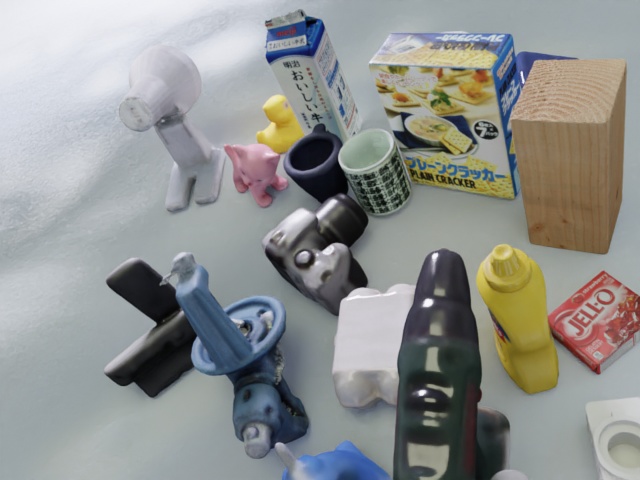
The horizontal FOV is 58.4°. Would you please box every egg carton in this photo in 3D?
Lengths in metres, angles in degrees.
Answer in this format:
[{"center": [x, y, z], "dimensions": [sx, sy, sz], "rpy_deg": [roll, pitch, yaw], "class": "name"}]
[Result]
[{"center": [0.070, 0.120, 0.652], "dimensions": [0.107, 0.070, 0.150], "rpy_deg": [-8, 50, 20], "class": "egg carton"}]

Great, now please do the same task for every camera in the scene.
[{"center": [0.007, 0.003, 0.758], "dimensions": [0.137, 0.101, 0.142], "rpy_deg": [-45, 47, -13], "class": "camera"}]

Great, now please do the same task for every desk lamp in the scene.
[{"center": [-0.251, -0.195, 0.973], "dimensions": [0.117, 0.214, 0.203], "rpy_deg": [-14, 48, 16], "class": "desk lamp"}]

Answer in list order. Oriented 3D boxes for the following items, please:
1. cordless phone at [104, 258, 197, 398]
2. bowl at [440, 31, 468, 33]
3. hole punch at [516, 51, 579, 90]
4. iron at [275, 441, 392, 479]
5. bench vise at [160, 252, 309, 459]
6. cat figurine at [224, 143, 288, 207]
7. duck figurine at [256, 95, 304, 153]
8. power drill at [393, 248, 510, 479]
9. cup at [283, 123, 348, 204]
[{"center": [-0.234, 0.106, 0.733], "dimensions": [0.148, 0.186, 0.093], "rpy_deg": [-41, 47, -10], "class": "cordless phone"}, {"center": [0.183, -0.247, 0.897], "dimensions": [0.167, 0.075, 0.167], "rpy_deg": [-14, 48, 16], "class": "bowl"}, {"center": [0.323, -0.212, 0.787], "dimensions": [0.101, 0.091, 0.108], "rpy_deg": [-10, 49, 19], "class": "hole punch"}, {"center": [0.043, 0.282, 0.480], "dimensions": [0.119, 0.142, 0.257], "rpy_deg": [-38, 46, -7], "class": "iron"}, {"center": [-0.082, 0.118, 0.624], "dimensions": [0.121, 0.220, 0.206], "rpy_deg": [-37, 46, -6], "class": "bench vise"}, {"center": [-0.107, -0.118, 0.904], "dimensions": [0.067, 0.118, 0.127], "rpy_deg": [-46, 48, -14], "class": "cat figurine"}, {"center": [-0.068, -0.205, 0.979], "dimensions": [0.104, 0.086, 0.077], "rpy_deg": [-30, 46, 1], "class": "duck figurine"}, {"center": [0.116, 0.153, 0.504], "dimensions": [0.075, 0.209, 0.229], "rpy_deg": [-4, 52, 24], "class": "power drill"}, {"center": [0.005, -0.108, 0.855], "dimensions": [0.091, 0.095, 0.118], "rpy_deg": [-8, 50, 20], "class": "cup"}]
